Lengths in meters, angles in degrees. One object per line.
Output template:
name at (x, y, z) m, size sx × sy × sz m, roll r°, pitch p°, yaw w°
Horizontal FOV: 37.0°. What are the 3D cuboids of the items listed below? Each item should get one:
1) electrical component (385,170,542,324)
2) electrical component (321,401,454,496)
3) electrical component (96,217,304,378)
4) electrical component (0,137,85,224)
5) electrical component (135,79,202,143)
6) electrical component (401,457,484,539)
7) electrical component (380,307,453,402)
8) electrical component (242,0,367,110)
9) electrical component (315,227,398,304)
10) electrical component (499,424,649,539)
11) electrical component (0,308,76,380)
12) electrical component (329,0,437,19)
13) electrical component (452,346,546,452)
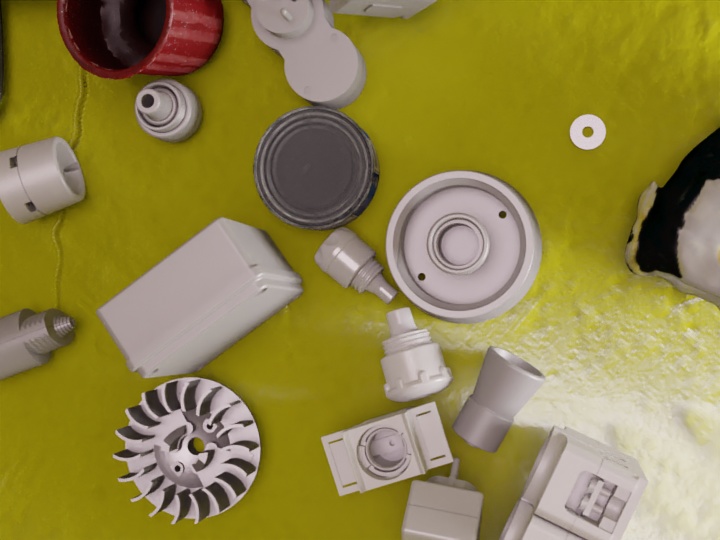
electrical component at (0.068, -0.017, 0.726) m, size 0.108 × 0.060 × 0.108 m, roll 0°, pitch 89°, yaw 10°
electrical component at (0.020, 0.119, 0.731) m, size 0.081 × 0.064 × 0.042 m, roll -18°, pitch 88°, yaw 9°
electrical component at (-0.105, 0.020, 0.732) m, size 0.109 × 0.109 × 0.056 m, roll -36°, pitch 81°, yaw 7°
electrical component at (-0.233, -0.067, 0.784) m, size 0.047 × 0.055 × 0.055 m, roll -18°, pitch 86°, yaw 6°
electrical component at (-0.140, -0.115, 0.763) m, size 0.043 × 0.062 × 0.043 m, roll 0°, pitch 89°, yaw 10°
electrical component at (0.058, 0.164, 0.723) m, size 0.047 × 0.083 × 0.075 m, roll 9°, pitch 52°, yaw 10°
electrical component at (0.034, 0.057, 0.740) m, size 0.048 × 0.048 × 0.062 m, roll -18°, pitch 79°, yaw 9°
electrical component at (-0.050, -0.177, 0.743) m, size 0.052 × 0.074 × 0.138 m, roll -33°, pitch 84°, yaw 8°
electrical component at (0.000, 0.000, 0.751) m, size 0.061 × 0.035 × 0.035 m, roll 41°, pitch 96°, yaw 6°
electrical component at (0.123, 0.183, 0.698) m, size 0.062 × 0.089 × 0.150 m, roll 25°, pitch 93°, yaw 9°
electrical component at (-0.247, 0.052, 0.789) m, size 0.081 × 0.043 × 0.043 m, roll -20°, pitch 86°, yaw 9°
electrical component at (0.017, -0.222, 0.715) m, size 0.062 × 0.061 × 0.096 m, roll -1°, pitch 88°, yaw -22°
electrical component at (0.092, 0.090, 0.731) m, size 0.044 × 0.044 × 0.065 m, roll 30°, pitch 99°, yaw 9°
